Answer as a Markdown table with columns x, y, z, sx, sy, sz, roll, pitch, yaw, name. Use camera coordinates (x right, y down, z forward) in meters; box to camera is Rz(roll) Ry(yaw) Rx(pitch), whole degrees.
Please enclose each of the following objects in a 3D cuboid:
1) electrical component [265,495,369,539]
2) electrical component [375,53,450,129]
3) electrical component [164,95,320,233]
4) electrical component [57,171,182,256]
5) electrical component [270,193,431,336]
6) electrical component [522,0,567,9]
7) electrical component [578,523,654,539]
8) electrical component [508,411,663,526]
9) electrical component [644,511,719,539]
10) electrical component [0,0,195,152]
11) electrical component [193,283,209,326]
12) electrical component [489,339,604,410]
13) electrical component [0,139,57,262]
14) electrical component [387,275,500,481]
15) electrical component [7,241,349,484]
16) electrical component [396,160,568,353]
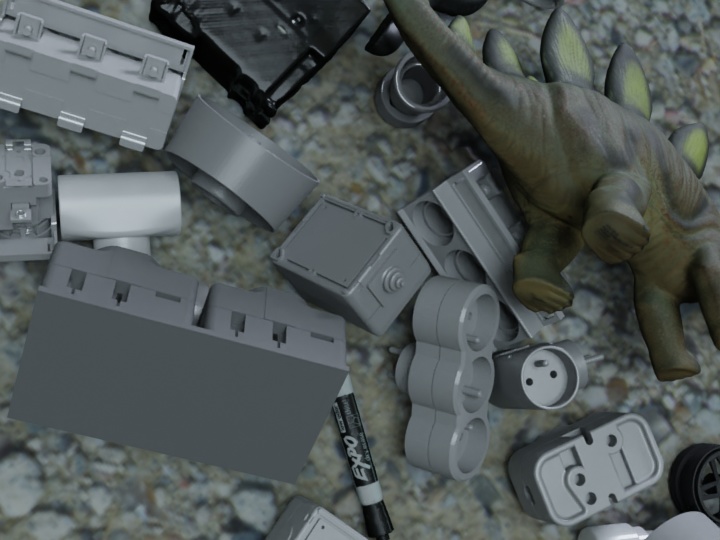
| x | y | z | sx | sy | sz | roll | pitch | yaw | name |
| --- | --- | --- | --- | --- | --- | --- | --- | --- | --- |
| -0.018 | 0.203 | 0.719 | 0.096 | 0.061 | 0.061 | 39 | 76 | -16 | electrical component |
| 0.038 | -0.128 | 0.769 | 0.045 | 0.055 | 0.045 | 2 | 84 | -15 | electrical component |
| -0.078 | -0.072 | 0.713 | 0.099 | 0.099 | 0.064 | 37 | 82 | -9 | electrical component |
| -0.158 | -0.025 | 0.711 | 0.077 | 0.043 | 0.079 | -4 | 93 | -15 | electrical component |
| 0.000 | 0.000 | 0.722 | 0.061 | 0.096 | 0.061 | -52 | 135 | -14 | electrical component |
| 0.141 | -0.230 | 0.811 | 0.055 | 0.055 | 0.047 | 28 | 81 | -11 | electrical component |
| 0.196 | 0.205 | 0.784 | 0.078 | 0.040 | 0.040 | -2 | 84 | -16 | electrical component |
| 0.159 | 0.141 | 0.771 | 0.095 | 0.059 | 0.053 | -22 | 90 | -16 | electrical component |
| 0.226 | 0.221 | 0.760 | 0.099 | 0.064 | 0.099 | -8 | 111 | -23 | electrical component |
| -0.179 | -0.124 | 0.699 | 0.121 | 0.063 | 0.078 | 17 | 121 | -13 | electrical component |
| -0.108 | 0.030 | 0.720 | 0.078 | 0.040 | 0.040 | 17 | 80 | -13 | electrical component |
| 0.134 | 0.072 | 0.763 | 0.079 | 0.077 | 0.043 | -15 | 88 | -17 | electrical component |
| -0.214 | -0.044 | 0.681 | 0.042 | 0.063 | 0.081 | -3 | 43 | -17 | electrical component |
| 0.049 | 0.072 | 0.747 | 0.052 | 0.074 | 0.138 | -12 | 109 | -52 | electrical component |
| -0.112 | 0.058 | 0.676 | 0.186 | 0.060 | 0.105 | 16 | 125 | -13 | electrical component |
| 0.091 | -0.012 | 0.766 | 0.063 | 0.079 | 0.121 | -37 | 95 | -38 | electrical component |
